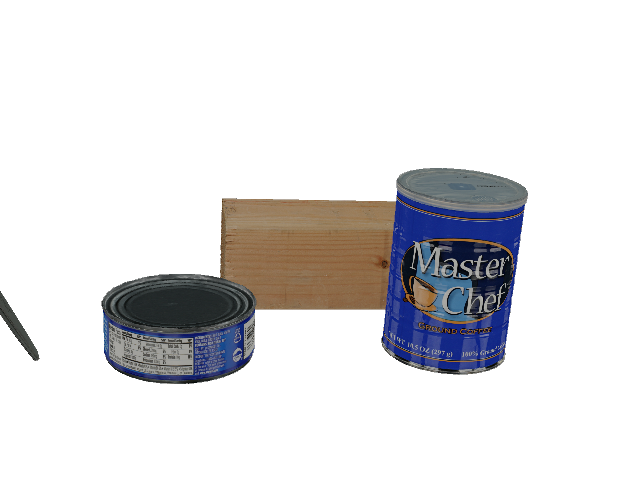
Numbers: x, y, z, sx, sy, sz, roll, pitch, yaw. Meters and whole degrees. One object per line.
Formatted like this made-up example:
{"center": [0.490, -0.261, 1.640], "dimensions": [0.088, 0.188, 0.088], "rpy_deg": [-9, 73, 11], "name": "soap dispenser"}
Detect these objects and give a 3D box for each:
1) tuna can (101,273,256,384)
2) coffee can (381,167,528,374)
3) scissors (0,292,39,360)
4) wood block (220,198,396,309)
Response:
{"center": [-0.079, 0.049, 0.600], "dimensions": [0.086, 0.034, 0.086], "rpy_deg": [2, 18, -1], "name": "tuna can"}
{"center": [0.106, 0.022, 0.856], "dimensions": [0.103, 0.140, 0.103], "rpy_deg": [4, 18, -1], "name": "coffee can"}
{"center": [-0.335, 0.022, 1.072], "dimensions": [0.016, 0.201, 0.096], "rpy_deg": [-26, 27, 23], "name": "scissors"}
{"center": [0.005, 0.014, 1.067], "dimensions": [0.206, 0.091, 0.090], "rpy_deg": [1, 19, -8], "name": "wood block"}
